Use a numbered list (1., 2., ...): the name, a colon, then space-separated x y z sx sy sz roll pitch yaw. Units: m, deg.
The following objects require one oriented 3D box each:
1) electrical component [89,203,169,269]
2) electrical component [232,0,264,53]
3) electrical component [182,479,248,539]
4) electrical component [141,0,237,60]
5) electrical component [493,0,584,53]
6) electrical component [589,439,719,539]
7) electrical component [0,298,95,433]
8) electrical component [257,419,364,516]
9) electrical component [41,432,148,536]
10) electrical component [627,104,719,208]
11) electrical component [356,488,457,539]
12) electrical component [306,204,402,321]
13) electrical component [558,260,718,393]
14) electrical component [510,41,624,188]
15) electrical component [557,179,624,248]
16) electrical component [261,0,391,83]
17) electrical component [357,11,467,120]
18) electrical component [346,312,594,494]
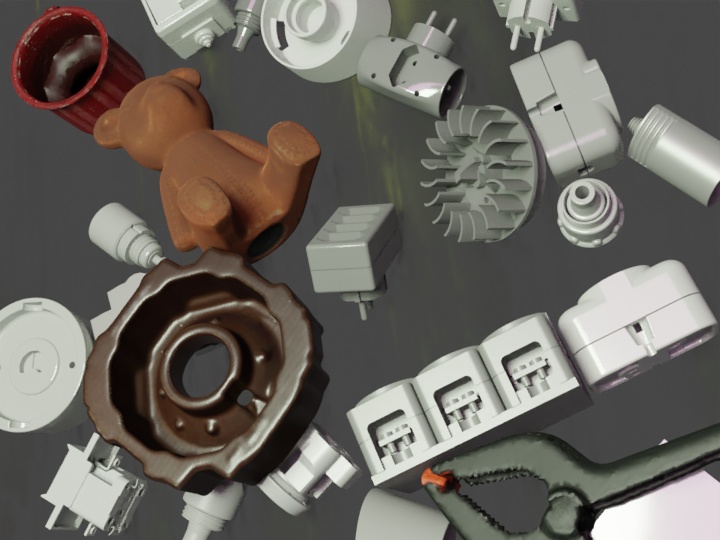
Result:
1. electrical component: -0.190 -0.024 0.897 0.078 0.040 0.040 34 88 24
2. electrical component: -0.092 -0.216 0.920 0.035 0.035 0.061 21 85 23
3. electrical component: -0.114 0.179 0.813 0.043 0.043 0.062 21 84 23
4. electrical component: -0.152 -0.234 0.931 0.062 0.061 0.096 -30 68 9
5. electrical component: 0.135 -0.204 0.832 0.066 0.047 0.076 9 78 21
6. electrical component: 0.186 0.198 0.694 0.089 0.062 0.150 40 90 24
7. electrical component: -0.255 0.082 0.878 0.108 0.060 0.108 -5 74 17
8. electrical component: -0.045 0.142 0.792 0.057 0.058 0.078 -47 66 -1
9. electrical component: -0.206 0.173 0.847 0.064 0.042 0.081 24 85 19
10. electrical component: 0.227 -0.085 0.769 0.081 0.043 0.043 38 90 24
11. electrical component: 0.030 0.203 0.728 0.064 0.099 0.099 11 79 15
12. electrical component: 0.000 0.000 0.812 0.047 0.083 0.075 -3 113 18
13. electrical component: 0.189 0.036 0.742 0.095 0.054 0.059 -28 68 10
14. electrical component: 0.157 -0.117 0.796 0.059 0.054 0.095 -22 69 12
15. electrical component: 0.163 -0.046 0.770 0.048 0.062 0.048 -5 74 17
16. electrical component: -0.030 -0.206 0.893 0.099 0.064 0.099 -2 86 27
17. electrical component: 0.050 -0.168 0.853 0.077 0.043 0.079 27 85 23
18. electrical component: 0.076 0.092 0.746 0.150 0.089 0.061 -28 68 10
